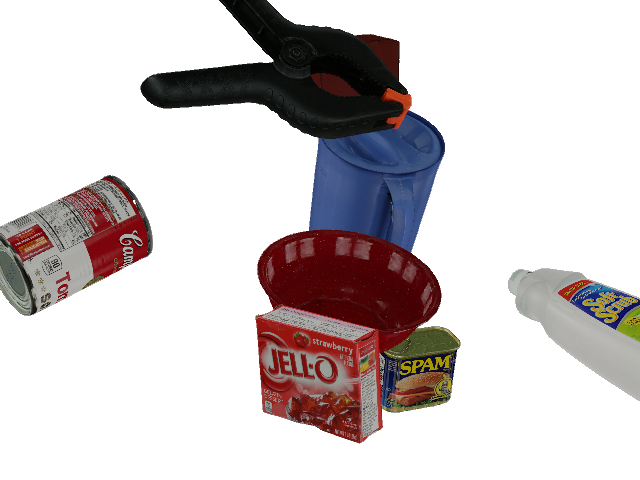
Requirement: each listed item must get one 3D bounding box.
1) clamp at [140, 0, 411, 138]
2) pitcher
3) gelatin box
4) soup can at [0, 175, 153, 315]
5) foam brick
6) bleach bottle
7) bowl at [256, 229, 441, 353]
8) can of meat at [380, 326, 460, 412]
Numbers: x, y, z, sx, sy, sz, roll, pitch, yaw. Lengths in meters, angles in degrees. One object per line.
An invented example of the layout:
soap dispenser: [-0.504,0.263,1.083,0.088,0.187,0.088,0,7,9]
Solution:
clamp: [-0.023,-0.123,0.699,0.171,0.120,0.039,14,-20,-11]
pitcher: [0.050,-0.013,1.166,0.145,0.243,0.149,26,41,19]
gelatin box: [-0.002,0.089,0.721,0.089,0.073,0.030,11,23,37]
soup can: [-0.183,0.003,0.775,0.102,0.068,0.069,-30,16,-31]
foam brick: [0.022,-0.146,0.912,0.078,0.051,0.053,-8,20,-24]
bleach bottle: [0.268,0.083,1.038,0.102,0.068,0.251,-17,25,-26]
bowl: [0.021,0.054,0.935,0.162,0.055,0.162,8,30,-5]
can of meat: [0.118,0.160,1.324,0.102,0.084,0.057,-6,27,-20]
